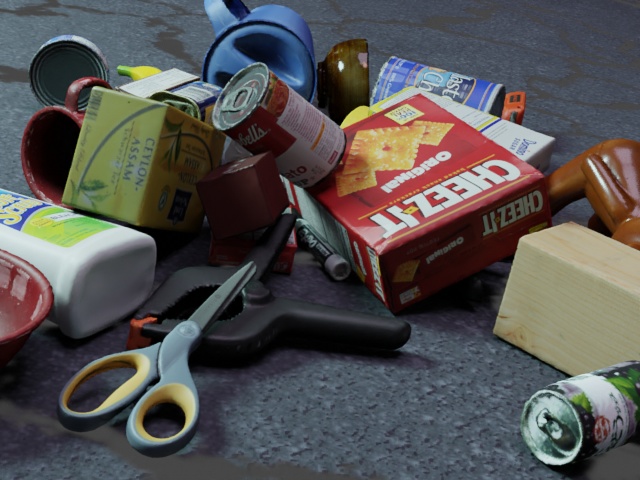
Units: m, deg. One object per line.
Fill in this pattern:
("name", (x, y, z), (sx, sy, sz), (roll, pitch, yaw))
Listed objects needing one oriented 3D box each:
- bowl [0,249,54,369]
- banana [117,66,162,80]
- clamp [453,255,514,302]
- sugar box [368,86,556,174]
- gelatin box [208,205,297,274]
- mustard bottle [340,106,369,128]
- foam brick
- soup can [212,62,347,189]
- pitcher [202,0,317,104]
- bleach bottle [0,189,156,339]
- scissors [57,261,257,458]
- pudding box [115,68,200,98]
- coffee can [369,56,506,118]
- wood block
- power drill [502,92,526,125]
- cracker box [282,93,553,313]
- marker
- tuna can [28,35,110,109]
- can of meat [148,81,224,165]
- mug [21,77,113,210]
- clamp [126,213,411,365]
("bowl", (-0.255, 0.054, 0.683), (0.162, 0.055, 0.162), (10, 23, -4))
("banana", (-0.205, -0.167, 1.246), (0.069, 0.037, 0.198), (-10, 24, -4))
("clamp", (0.115, 0.008, 0.978), (0.172, 0.039, 0.120), (17, 24, 33))
("sugar box", (0.145, -0.105, 1.116), (0.176, 0.048, 0.093), (28, 37, 25))
("gelatin box", (-0.060, -0.005, 0.940), (0.073, 0.030, 0.089), (8, 26, -9))
("mustard bottle", (0.120, -0.096, 1.194), (0.192, 0.058, 0.096), (19, 26, 17))
("foam brick", (-0.062, -0.037, 0.873), (0.053, 0.051, 0.078), (-16, 11, 11))
("soup can", (-0.034, -0.098, 0.929), (0.102, 0.068, 0.069), (35, 8, -34))
("pitcher", (-0.071, -0.232, 1.320), (0.145, 0.149, 0.243), (10, 20, -2))
("bleach bottle", (-0.253, -0.004, 0.812), (0.251, 0.068, 0.102), (19, 21, 22))
("scissors", (-0.081, 0.078, 0.710), (0.096, 0.016, 0.201), (34, 43, 27))
("pudding box", (-0.167, -0.118, 1.074), (0.039, 0.090, 0.113), (19, 25, 16))
("coffee can", (0.140, -0.154, 1.279), (0.140, 0.103, 0.102), (18, 24, 16))
("wood block", (0.253, 0.071, 0.831), (0.206, 0.091, 0.090), (28, 28, 35))
("power drill", (0.178, -0.183, 1.428), (0.188, 0.057, 0.184), (11, 26, 6))
("cracker box", (0.079, -0.043, 0.962), (0.164, 0.072, 0.214), (-26, 34, -13))
("marker", (-0.006, 0.001, 0.964), (0.020, 0.020, 0.121), (-1, 26, -27))
("tuna can", (-0.276, -0.182, 1.178), (0.086, 0.086, 0.034), (8, 21, -8))
("can of meat", (-0.130, -0.100, 1.036), (0.057, 0.102, 0.083), (17, 22, 14))
("mug", (-0.207, -0.088, 0.962), (0.093, 0.117, 0.081), (12, 15, 33))
("clamp", (-0.055, 0.042, 0.811), (0.209, 0.036, 0.165), (-9, 40, -32))
